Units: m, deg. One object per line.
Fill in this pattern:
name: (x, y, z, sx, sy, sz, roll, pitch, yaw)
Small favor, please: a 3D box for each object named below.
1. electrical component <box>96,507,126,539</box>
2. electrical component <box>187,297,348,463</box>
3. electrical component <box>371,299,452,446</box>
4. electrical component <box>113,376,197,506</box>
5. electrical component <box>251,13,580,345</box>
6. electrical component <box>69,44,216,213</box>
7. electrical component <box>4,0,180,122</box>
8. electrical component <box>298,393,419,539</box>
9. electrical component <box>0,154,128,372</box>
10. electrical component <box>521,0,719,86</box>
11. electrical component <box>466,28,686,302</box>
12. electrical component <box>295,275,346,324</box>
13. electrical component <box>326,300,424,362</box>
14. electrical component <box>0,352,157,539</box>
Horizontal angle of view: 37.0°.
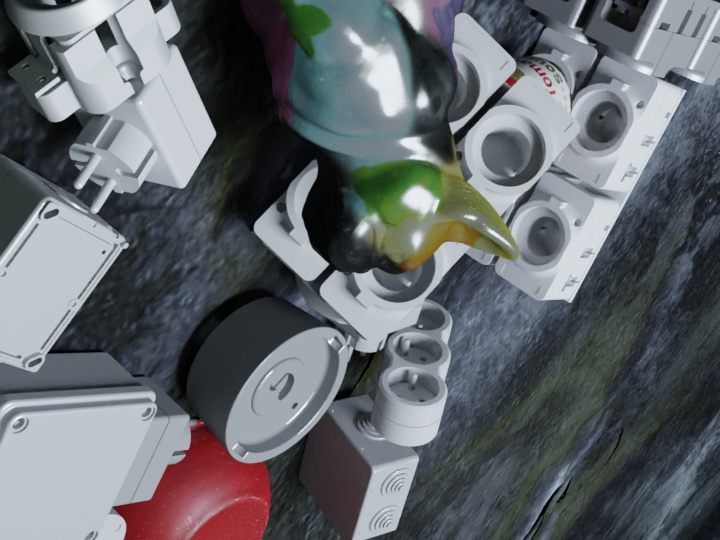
electrical component: (-0.184, 0.211, 0.697, 0.052, 0.074, 0.138, -10, 128, -49)
electrical component: (-0.068, 0.069, 0.728, 0.108, 0.060, 0.108, -34, 144, -30)
electrical component: (0.039, 0.090, 0.849, 0.138, 0.052, 0.073, -79, 179, -56)
electrical component: (-0.135, 0.107, 0.687, 0.077, 0.047, 0.065, 5, 116, -55)
electrical component: (0.034, -0.056, 0.671, 0.186, 0.105, 0.060, -46, -178, -4)
electrical component: (-0.115, -0.063, 0.523, 0.065, 0.047, 0.076, 71, 38, -54)
electrical component: (-0.123, -0.112, 0.479, 0.078, 0.058, 0.057, -42, 150, -17)
electrical component: (-0.002, 0.160, 0.873, 0.048, 0.099, 0.099, -9, 128, -33)
electrical component: (-0.173, 0.000, 0.516, 0.096, 0.061, 0.062, -54, 149, 0)
electrical component: (0.215, -0.192, 0.814, 0.186, 0.105, 0.060, -7, 126, -51)
electrical component: (0.153, -0.081, 0.838, 0.060, 0.105, 0.186, 0, 120, -54)
electrical component: (0.000, 0.000, 0.736, 0.080, 0.080, 0.051, -53, 155, -2)
electrical component: (0.006, 0.036, 0.808, 0.066, 0.047, 0.076, -15, 132, -47)
electrical component: (-0.186, 0.105, 0.606, 0.109, 0.056, 0.108, 4, 117, -55)
